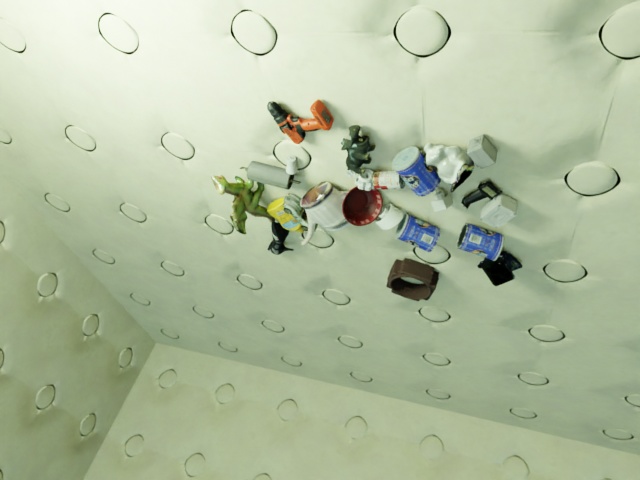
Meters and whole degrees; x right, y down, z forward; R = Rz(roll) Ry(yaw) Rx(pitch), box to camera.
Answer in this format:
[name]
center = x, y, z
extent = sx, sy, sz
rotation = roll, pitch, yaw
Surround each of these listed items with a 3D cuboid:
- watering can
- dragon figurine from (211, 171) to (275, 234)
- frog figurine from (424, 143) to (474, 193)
[watering can]
center = 0.006, -0.101, 2.014
extent = 0.344, 0.106, 0.221
rotation = -30, 124, 26
[dragon figurine]
center = -0.299, -0.128, 2.058
extent = 0.121, 0.249, 0.402
rotation = -9, 134, 29
[frog figurine]
center = 0.407, -0.253, 1.649
extent = 0.162, 0.123, 0.134
rotation = 49, 165, 25
